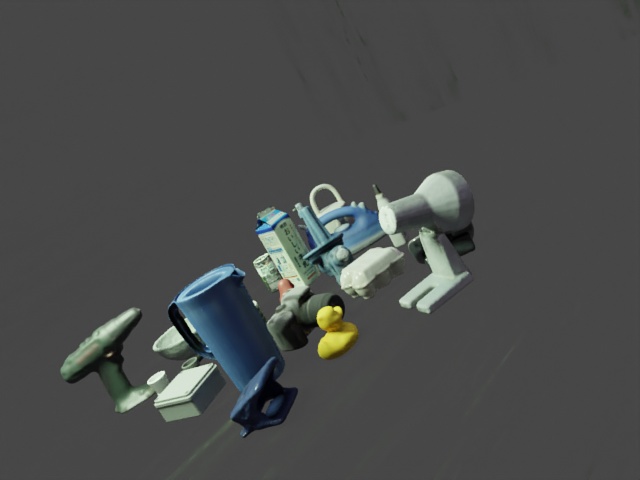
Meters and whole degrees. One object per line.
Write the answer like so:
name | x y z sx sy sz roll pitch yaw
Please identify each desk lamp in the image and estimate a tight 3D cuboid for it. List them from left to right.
desk lamp | 0.214 -0.004 1.099 0.203 0.214 0.117 -35 15 -23

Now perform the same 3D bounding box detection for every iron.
iron | 0.071 -0.034 1.629 0.258 0.141 0.118 -28 14 0

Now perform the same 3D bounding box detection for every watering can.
watering can | 0.043 -0.080 1.735 0.101 0.194 0.172 -36 16 -27

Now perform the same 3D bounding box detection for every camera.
camera | -0.027 0.155 1.232 0.136 0.101 0.143 -15 19 42

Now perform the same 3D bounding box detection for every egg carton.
egg carton | 0.120 0.072 1.308 0.150 0.069 0.107 -36 16 -27

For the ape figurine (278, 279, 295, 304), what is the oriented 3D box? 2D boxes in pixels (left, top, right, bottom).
ape figurine | -0.070 0.135 1.406 0.077 0.092 0.076 -19 17 32

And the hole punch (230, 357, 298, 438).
hole punch | -0.107 0.271 0.997 0.101 0.091 0.109 -23 15 22

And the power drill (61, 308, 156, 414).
power drill | -0.486 0.300 1.379 0.230 0.208 0.075 -31 14 -8

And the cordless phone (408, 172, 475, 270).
cordless phone | 0.244 -0.044 1.242 0.147 0.185 0.094 -28 14 0

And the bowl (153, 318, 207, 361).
bowl | -0.348 0.267 1.509 0.167 0.075 0.167 -27 14 8

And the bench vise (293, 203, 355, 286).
bench vise | 0.022 -0.001 1.445 0.122 0.220 0.206 -37 17 -31

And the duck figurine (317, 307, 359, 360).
duck figurine | 0.022 0.173 1.108 0.077 0.086 0.105 -17 18 38

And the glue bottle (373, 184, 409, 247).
glue bottle | 0.178 -0.069 1.483 0.037 0.173 0.078 -23 15 20
